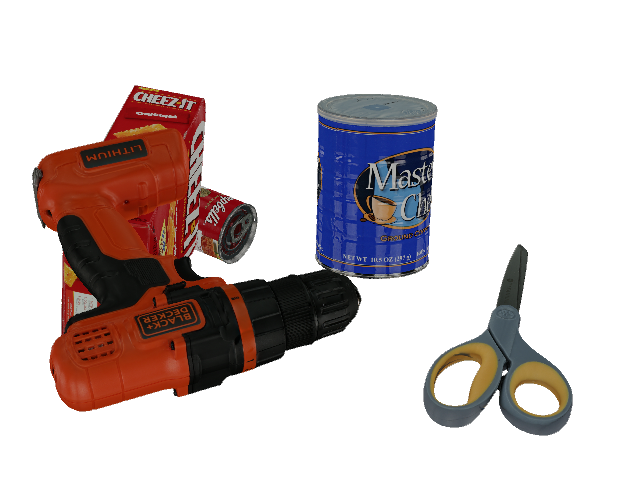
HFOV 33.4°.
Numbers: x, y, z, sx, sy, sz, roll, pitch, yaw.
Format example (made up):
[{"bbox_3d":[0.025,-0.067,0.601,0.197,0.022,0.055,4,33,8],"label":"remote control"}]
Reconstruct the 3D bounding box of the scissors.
[{"bbox_3d":[0.134,0.062,0.686,0.096,0.016,0.201,20,36,25],"label":"scissors"}]

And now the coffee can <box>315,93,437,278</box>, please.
[{"bbox_3d":[0.047,-0.050,0.934,0.103,0.140,0.103,1,19,0],"label":"coffee can"}]

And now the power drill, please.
[{"bbox_3d":[-0.089,0.009,0.658,0.184,0.057,0.188,-14,46,-20],"label":"power drill"}]

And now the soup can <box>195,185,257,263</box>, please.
[{"bbox_3d":[-0.128,-0.024,1.155,0.102,0.068,0.068,22,10,25],"label":"soup can"}]

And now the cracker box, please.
[{"bbox_3d":[-0.147,-0.004,0.862,0.072,0.164,0.213,10,33,1],"label":"cracker box"}]
